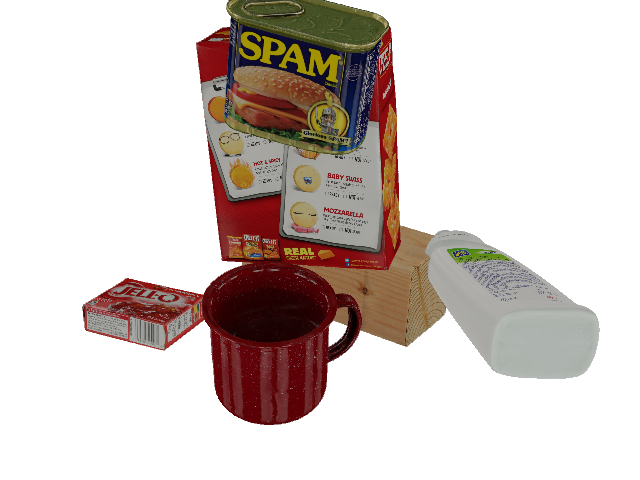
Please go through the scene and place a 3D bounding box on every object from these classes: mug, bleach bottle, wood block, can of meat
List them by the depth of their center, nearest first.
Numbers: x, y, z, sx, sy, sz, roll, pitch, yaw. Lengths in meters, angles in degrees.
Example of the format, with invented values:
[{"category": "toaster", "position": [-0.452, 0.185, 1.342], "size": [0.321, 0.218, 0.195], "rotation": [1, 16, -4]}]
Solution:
[{"category": "can of meat", "position": [-0.013, -0.110, 0.701], "size": [0.102, 0.084, 0.057], "rotation": [17, 36, 13]}, {"category": "mug", "position": [-0.025, 0.071, 0.755], "size": [0.117, 0.081, 0.093], "rotation": [-16, 39, -22]}, {"category": "bleach bottle", "position": [0.164, 0.046, 1.018], "size": [0.102, 0.068, 0.251], "rotation": [2, 20, -13]}, {"category": "wood block", "position": [0.025, 0.026, 1.130], "size": [0.206, 0.091, 0.090], "rotation": [18, 30, 29]}]

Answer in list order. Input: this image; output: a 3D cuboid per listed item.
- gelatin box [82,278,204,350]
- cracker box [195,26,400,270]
[{"category": "gelatin box", "position": [-0.162, 0.066, 0.985], "size": [0.089, 0.030, 0.073], "rotation": [11, 22, 21]}, {"category": "cracker box", "position": [-0.015, -0.084, 0.971], "size": [0.164, 0.214, 0.072], "rotation": [3, 25, 16]}]
